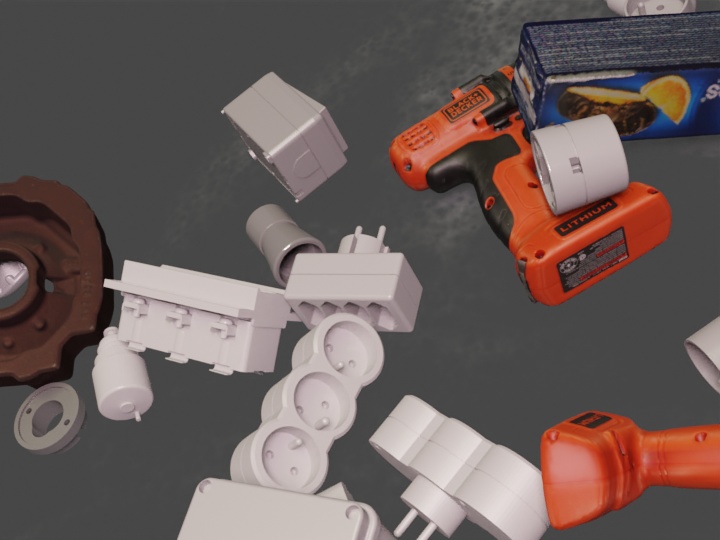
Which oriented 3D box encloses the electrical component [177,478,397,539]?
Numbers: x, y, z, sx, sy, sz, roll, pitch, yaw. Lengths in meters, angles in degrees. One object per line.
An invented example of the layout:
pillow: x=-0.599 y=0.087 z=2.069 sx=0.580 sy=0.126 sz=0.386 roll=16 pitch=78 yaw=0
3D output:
electrical component: x=-0.044 y=0.164 z=0.594 sx=0.113 sy=0.057 sz=0.078 roll=4 pitch=59 yaw=26

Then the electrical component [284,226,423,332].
electrical component: x=0.000 y=0.000 z=0.766 sx=0.083 sy=0.047 sz=0.075 roll=0 pitch=57 yaw=25

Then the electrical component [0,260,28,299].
electrical component: x=-0.304 y=-0.010 z=0.897 sx=0.048 sy=0.062 sz=0.048 roll=-41 pitch=17 yaw=15

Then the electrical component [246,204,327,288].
electrical component: x=-0.059 y=-0.021 z=0.812 sx=0.044 sy=0.044 sz=0.065 roll=-38 pitch=45 yaw=-5

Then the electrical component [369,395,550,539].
electrical component: x=0.049 y=0.131 z=0.630 sx=0.073 sy=0.052 sz=0.138 roll=-49 pitch=33 yaw=-12

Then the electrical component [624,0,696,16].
electrical component: x=0.220 y=-0.177 z=0.772 sx=0.044 sy=0.077 sz=0.079 roll=2 pitch=58 yaw=26

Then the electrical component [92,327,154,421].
electrical component: x=-0.179 y=0.075 z=0.798 sx=0.040 sy=0.040 sz=0.078 roll=-27 pitch=50 yaw=4

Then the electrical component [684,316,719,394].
electrical component: x=0.238 y=0.036 z=0.634 sx=0.081 sy=0.043 sz=0.043 roll=-35 pitch=50 yaw=-2

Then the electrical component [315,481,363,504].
electrical component: x=-0.014 y=0.183 z=0.640 sx=0.056 sy=0.050 sz=0.089 roll=-28 pitch=50 yaw=4

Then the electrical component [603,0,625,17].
electrical component: x=0.206 y=-0.217 z=0.831 sx=0.040 sy=0.040 sz=0.078 roll=-39 pitch=50 yaw=-5

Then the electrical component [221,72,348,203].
electrical component: x=-0.061 y=-0.113 z=0.864 sx=0.061 sy=0.061 sz=0.096 roll=-40 pitch=50 yaw=-6

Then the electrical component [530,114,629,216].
electrical component: x=0.137 y=-0.067 z=0.672 sx=0.047 sy=0.055 sz=0.055 roll=-17 pitch=51 yaw=3

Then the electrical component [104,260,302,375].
electrical component: x=-0.115 y=0.035 z=0.778 sx=0.121 sy=0.079 sz=0.063 roll=11 pitch=91 yaw=30

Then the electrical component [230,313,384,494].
electrical component: x=-0.040 y=0.096 z=0.710 sx=0.074 sy=0.052 sz=0.138 roll=-40 pitch=16 yaw=55
